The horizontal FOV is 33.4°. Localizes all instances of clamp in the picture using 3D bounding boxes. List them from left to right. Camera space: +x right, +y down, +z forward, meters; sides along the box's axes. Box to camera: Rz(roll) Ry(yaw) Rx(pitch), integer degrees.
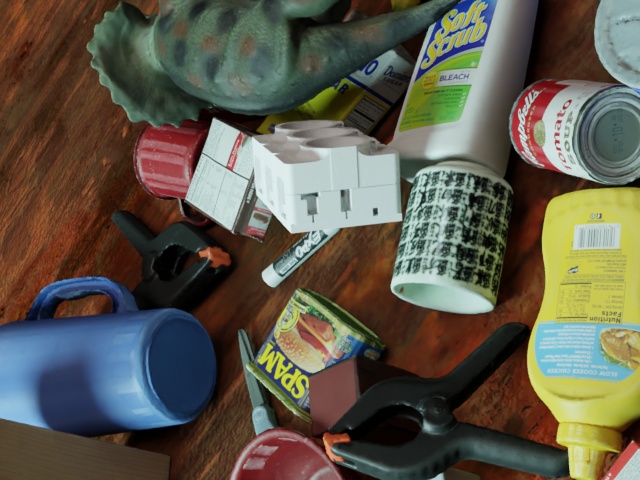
[{"bbox_3d":[-0.170,0.042,1.109,0.210,0.036,0.164,-4,72,48],"label":"clamp"},{"bbox_3d":[0.091,0.133,0.742,0.171,0.039,0.120,-22,49,-4],"label":"clamp"}]

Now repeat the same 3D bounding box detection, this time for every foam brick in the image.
[{"bbox_3d":[0.037,0.127,0.822,0.051,0.078,0.053,-30,52,36],"label":"foam brick"}]

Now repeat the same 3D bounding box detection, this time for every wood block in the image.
[{"bbox_3d":[-0.247,0.228,0.973,0.090,0.205,0.091,-20,59,40],"label":"wood block"}]

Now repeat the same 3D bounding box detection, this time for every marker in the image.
[{"bbox_3d":[-0.006,0.001,0.971,0.121,0.020,0.020,-41,47,25],"label":"marker"}]

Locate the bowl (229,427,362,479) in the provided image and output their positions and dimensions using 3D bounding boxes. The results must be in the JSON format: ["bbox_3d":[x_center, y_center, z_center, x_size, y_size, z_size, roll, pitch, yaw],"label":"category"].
[{"bbox_3d":[-0.004,0.222,0.818,0.162,0.055,0.162,0,90,49],"label":"bowl"}]

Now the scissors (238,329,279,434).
[{"bbox_3d":[-0.035,0.157,0.929,0.096,0.016,0.202,-25,56,35],"label":"scissors"}]

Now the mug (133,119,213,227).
[{"bbox_3d":[-0.128,-0.070,1.089,0.082,0.093,0.117,12,111,43],"label":"mug"}]

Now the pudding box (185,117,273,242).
[{"bbox_3d":[-0.077,-0.058,0.995,0.114,0.039,0.090,32,105,56],"label":"pudding box"}]

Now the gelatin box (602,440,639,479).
[{"bbox_3d":[0.207,0.180,0.656,0.073,0.030,0.089,-56,42,9],"label":"gelatin box"}]

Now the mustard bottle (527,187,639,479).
[{"bbox_3d":[0.187,0.063,0.709,0.096,0.058,0.191,-1,71,39],"label":"mustard bottle"}]

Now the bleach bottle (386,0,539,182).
[{"bbox_3d":[0.128,-0.171,0.881,0.103,0.068,0.251,-2,68,46],"label":"bleach bottle"}]

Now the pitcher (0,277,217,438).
[{"bbox_3d":[-0.221,0.123,1.052,0.243,0.144,0.149,-11,108,36],"label":"pitcher"}]

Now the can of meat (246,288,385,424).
[{"bbox_3d":[-0.002,0.098,0.894,0.102,0.057,0.084,36,96,48],"label":"can of meat"}]

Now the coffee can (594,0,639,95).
[{"bbox_3d":[0.252,-0.114,0.663,0.103,0.140,0.103,-22,57,38],"label":"coffee can"}]

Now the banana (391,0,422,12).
[{"bbox_3d":[0.048,-0.254,1.005,0.198,0.069,0.037,-130,26,-51],"label":"banana"}]

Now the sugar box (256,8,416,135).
[{"bbox_3d":[0.008,-0.121,0.992,0.176,0.048,0.093,-52,42,19],"label":"sugar box"}]

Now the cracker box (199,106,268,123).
[{"bbox_3d":[-0.107,-0.232,1.146,0.164,0.072,0.213,-7,68,44],"label":"cracker box"}]

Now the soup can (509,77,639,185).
[{"bbox_3d":[0.184,-0.077,0.745,0.068,0.068,0.102,-63,17,3],"label":"soup can"}]
